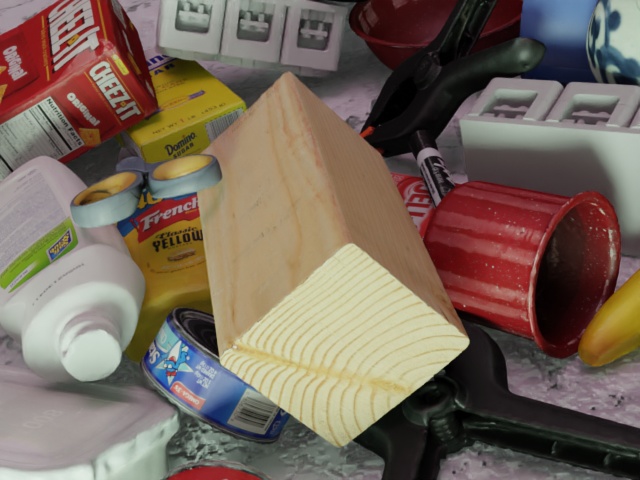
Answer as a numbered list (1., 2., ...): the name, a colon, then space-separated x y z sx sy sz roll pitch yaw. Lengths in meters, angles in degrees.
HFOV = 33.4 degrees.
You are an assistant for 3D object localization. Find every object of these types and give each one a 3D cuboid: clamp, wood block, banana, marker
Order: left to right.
1. wood block: -0.004 0.001 0.592 0.090 0.090 0.206 -42 29 15
2. clamp: 0.056 0.098 0.543 0.164 0.036 0.210 -29 34 -11
3. marker: 0.077 -0.038 0.692 0.020 0.020 0.121 -13 34 0
4. clamp: 0.091 -0.113 0.749 0.039 0.172 0.120 26 30 -22
5. banana: 0.220 0.000 0.581 0.198 0.069 0.037 -41 74 13

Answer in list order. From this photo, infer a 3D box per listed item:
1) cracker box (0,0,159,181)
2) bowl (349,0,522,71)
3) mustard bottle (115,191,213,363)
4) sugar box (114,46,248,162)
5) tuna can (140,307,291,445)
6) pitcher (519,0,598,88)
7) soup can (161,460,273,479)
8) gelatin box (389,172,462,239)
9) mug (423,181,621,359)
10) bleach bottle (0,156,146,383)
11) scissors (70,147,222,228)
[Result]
1. cracker box: -0.249 -0.114 0.876 0.214 0.072 0.164 -30 36 4
2. bowl: 0.108 -0.177 0.902 0.162 0.055 0.162 -9 34 6
3. mustard bottle: -0.091 0.002 0.713 0.096 0.058 0.192 -15 34 -3
4. sugar box: -0.132 -0.112 0.900 0.093 0.048 0.176 -25 37 -16
5. tuna can: -0.051 0.072 0.574 0.086 0.086 0.034 39 101 49
6. pitcher: 0.266 -0.137 0.740 0.243 0.149 0.144 11 16 27
7. soup can: -0.050 0.158 0.468 0.068 0.068 0.102 -6 36 11
8. gelatin box: 0.054 -0.008 0.701 0.073 0.030 0.089 12 42 32
9. mug: 0.119 0.011 0.612 0.082 0.093 0.117 15 13 42
10. bleach bottle: -0.163 0.025 0.640 0.102 0.068 0.251 -45 28 -2
11. scissors: -0.100 -0.046 0.663 0.096 0.016 0.201 -13 16 7
